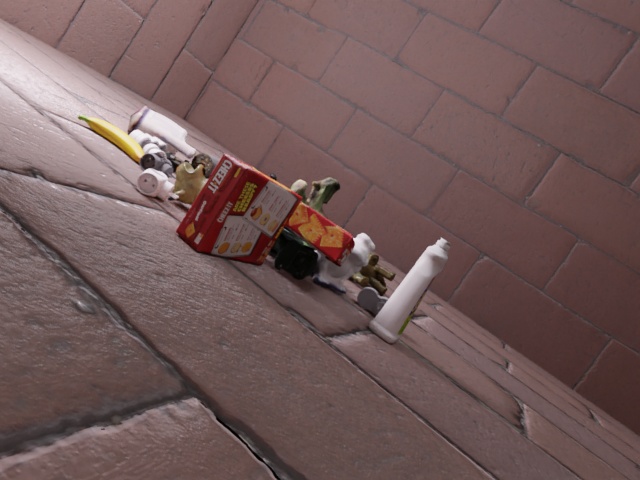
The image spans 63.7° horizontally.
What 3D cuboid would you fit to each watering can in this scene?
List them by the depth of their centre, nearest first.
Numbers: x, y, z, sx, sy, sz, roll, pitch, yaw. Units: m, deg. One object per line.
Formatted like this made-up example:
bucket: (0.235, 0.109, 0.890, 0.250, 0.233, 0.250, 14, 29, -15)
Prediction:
watering can: (-0.475, -0.318, 1.571, 0.223, 0.104, 0.350, 30, 1, -21)

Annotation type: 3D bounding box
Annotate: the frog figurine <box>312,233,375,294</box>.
frog figurine: (0.051, 0.041, 1.268, 0.136, 0.159, 0.124, 32, 4, -24)

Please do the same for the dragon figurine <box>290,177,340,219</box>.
dragon figurine: (0.005, -0.085, 1.691, 0.123, 0.242, 0.407, 31, 5, 34)
